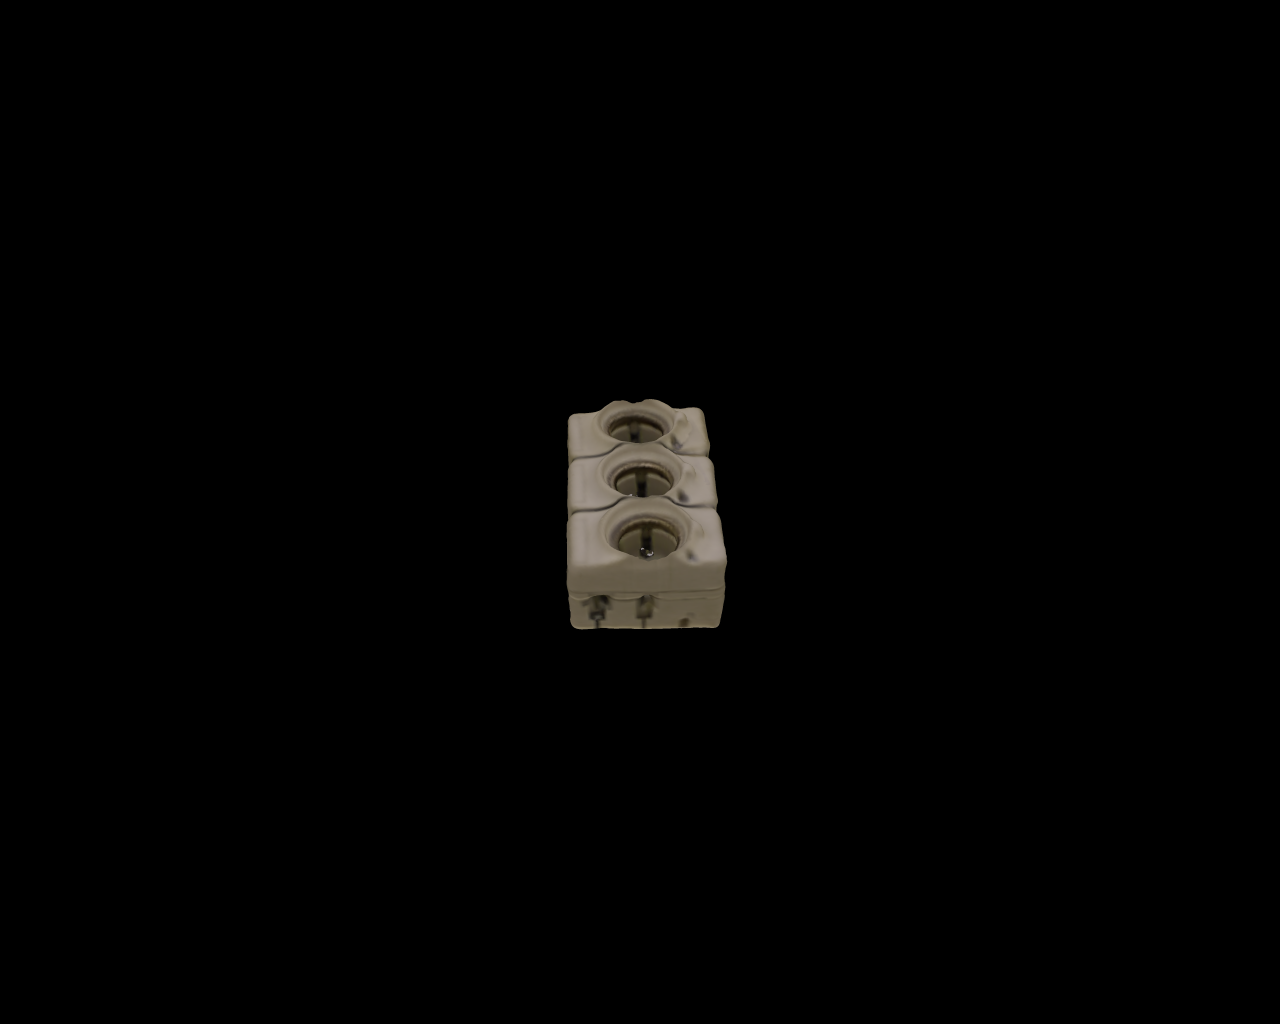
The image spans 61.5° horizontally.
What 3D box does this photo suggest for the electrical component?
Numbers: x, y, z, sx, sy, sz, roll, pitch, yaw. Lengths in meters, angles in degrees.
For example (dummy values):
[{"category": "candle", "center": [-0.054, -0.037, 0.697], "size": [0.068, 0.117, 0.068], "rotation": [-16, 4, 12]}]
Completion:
[{"category": "electrical component", "center": [0.001, -0.003, 0.650], "size": [0.089, 0.061, 0.150], "rotation": [-2, 40, -2]}]
